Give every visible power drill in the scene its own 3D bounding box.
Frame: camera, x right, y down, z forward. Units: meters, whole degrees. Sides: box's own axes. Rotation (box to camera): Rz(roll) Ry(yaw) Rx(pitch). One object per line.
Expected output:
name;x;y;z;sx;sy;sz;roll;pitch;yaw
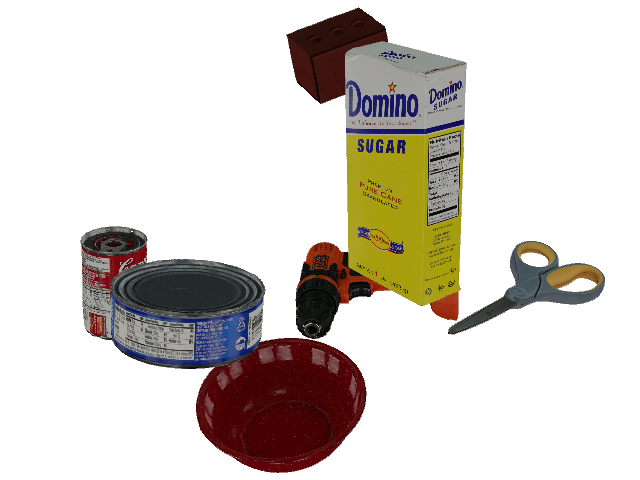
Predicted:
power drill;0.065;0.057;1.241;0.187;0.057;0.184;1;28;5

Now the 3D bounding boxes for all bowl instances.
bowl;-0.034;0.167;1.015;0.162;0.055;0.162;-5;37;3

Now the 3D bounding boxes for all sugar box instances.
sugar box;0.060;-0.050;0.783;0.048;0.176;0.093;-20;28;-31

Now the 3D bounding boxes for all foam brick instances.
foam brick;0.018;-0.168;0.968;0.078;0.051;0.053;-24;40;-15

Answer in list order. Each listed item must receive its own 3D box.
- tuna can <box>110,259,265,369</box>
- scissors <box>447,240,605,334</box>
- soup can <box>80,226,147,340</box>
tuna can;-0.074;0.040;0.598;0.086;0.034;0.086;4;18;-1
scissors;0.167;0.039;0.950;0.201;0.016;0.096;-8;37;-31
soup can;-0.215;0.045;1.118;0.068;0.102;0.068;3;23;-1
